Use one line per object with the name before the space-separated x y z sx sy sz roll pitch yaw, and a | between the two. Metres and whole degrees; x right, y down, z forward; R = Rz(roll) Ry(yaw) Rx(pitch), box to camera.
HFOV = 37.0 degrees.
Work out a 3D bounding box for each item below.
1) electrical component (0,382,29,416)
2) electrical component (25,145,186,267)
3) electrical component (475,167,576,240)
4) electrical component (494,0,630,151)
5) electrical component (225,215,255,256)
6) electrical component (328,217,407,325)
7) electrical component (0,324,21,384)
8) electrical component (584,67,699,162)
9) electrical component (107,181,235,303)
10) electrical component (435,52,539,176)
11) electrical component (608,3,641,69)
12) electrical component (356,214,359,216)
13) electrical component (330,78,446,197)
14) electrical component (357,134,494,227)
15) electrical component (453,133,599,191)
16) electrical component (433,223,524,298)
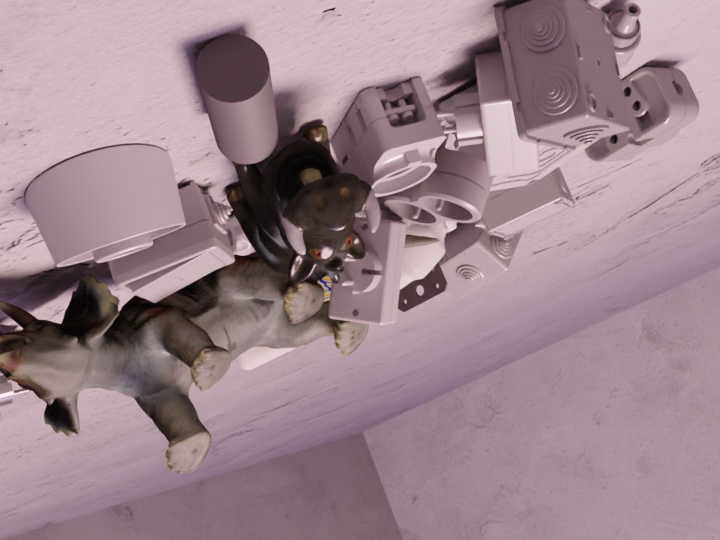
electrical component | -0.351 0.113 1.013 0.077 0.065 0.047 -13 165 -33
electrical component | -0.167 -0.041 0.717 0.099 0.064 0.099 -19 -179 0
electrical component | 0.153 -0.073 1.060 0.096 0.061 0.062 -26 167 20
electrical component | 0.135 -0.129 0.703 0.048 0.099 0.100 -13 173 32
electrical component | -0.083 -0.034 0.901 0.061 0.035 0.035 -16 167 -33
electrical component | 0.000 0.000 0.848 0.047 0.083 0.076 7 -177 19
electrical component | -0.320 0.072 0.937 0.079 0.044 0.077 -31 165 39
electrical component | 0.248 -0.137 0.956 0.059 0.053 0.095 -9 163 -44
electrical component | -0.137 -0.020 0.805 0.096 0.061 0.061 -22 168 3
electrical component | 0.087 -0.109 0.772 0.076 0.047 0.083 -6 147 7
electrical component | 0.183 -0.168 0.763 0.035 0.035 0.061 -18 165 -12
electrical component | -0.003 -0.054 0.931 0.078 0.040 0.040 -21 168 -1
electrical component | 0.020 -0.090 0.778 0.050 0.055 0.089 -16 167 -21
electrical component | 0.053 -0.079 0.859 0.052 0.073 0.138 28 163 -31
electrical component | 0.138 -0.114 0.866 0.078 0.057 0.113 -12 165 -38
electrical component | 0.126 -0.026 1.144 0.100 0.048 0.099 -35 -159 48
